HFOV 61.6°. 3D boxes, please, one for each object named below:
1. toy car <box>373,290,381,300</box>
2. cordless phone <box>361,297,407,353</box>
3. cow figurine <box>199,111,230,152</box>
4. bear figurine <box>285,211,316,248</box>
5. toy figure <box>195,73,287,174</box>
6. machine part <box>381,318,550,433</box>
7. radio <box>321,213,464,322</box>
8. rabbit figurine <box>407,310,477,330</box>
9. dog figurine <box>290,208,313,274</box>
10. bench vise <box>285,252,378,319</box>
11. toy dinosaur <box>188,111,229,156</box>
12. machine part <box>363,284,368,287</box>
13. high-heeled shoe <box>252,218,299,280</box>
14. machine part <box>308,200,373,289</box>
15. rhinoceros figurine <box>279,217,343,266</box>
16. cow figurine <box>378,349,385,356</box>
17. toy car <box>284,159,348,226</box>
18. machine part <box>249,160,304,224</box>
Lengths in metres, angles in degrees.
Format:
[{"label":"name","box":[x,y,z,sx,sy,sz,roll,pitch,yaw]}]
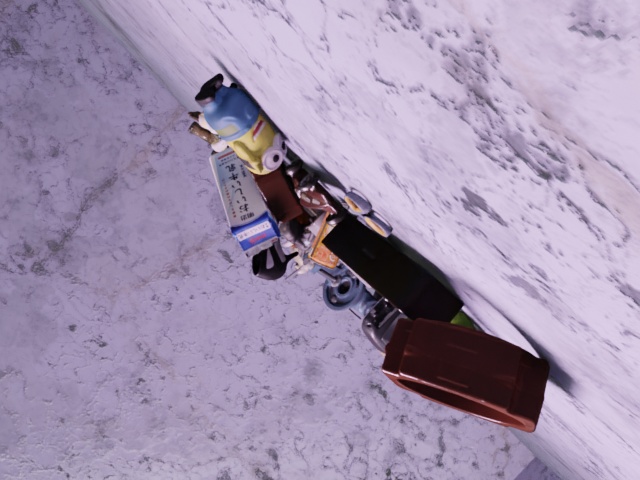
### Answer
[{"label":"toy car","box":[0.184,0.157,1.263,0.103,0.109,0.162,22,-166,-18]},{"label":"cordless phone","box":[0.121,0.119,1.069,0.184,0.146,0.088,43,169,25]},{"label":"cow figurine","box":[-0.176,-0.219,1.115,0.167,0.068,0.098,44,139,-7]},{"label":"bear figurine","box":[-0.058,-0.083,1.220,0.196,0.132,0.120,63,167,15]},{"label":"toy figure","box":[-0.124,-0.181,0.861,0.180,0.082,0.089,44,175,-36]},{"label":"machine part","box":[0.197,0.180,0.725,0.201,0.087,0.201,13,160,25]},{"label":"radio","box":[0.113,0.054,0.857,0.131,0.073,0.230,39,-178,-41]},{"label":"rabbit figurine","box":[0.238,0.178,0.924,0.170,0.121,0.158,21,158,33]},{"label":"dog figurine","box":[-0.058,-0.031,1.350,0.191,0.172,0.121,36,165,16]},{"label":"bench vise","box":[0.035,0.082,1.254,0.240,0.129,0.224,33,-160,-42]},{"label":"toy dinosaur","box":[-0.199,-0.210,1.421,0.199,0.105,0.470,39,180,27]},{"label":"machine part","box":[0.137,0.081,1.152,0.139,0.084,0.039,33,153,-17]},{"label":"high-heeled shoe","box":[-0.132,-0.033,1.114,0.145,0.086,0.249,-20,-104,-52]},{"label":"machine part","box":[0.061,0.009,1.020,0.243,0.079,0.079,46,178,-2]},{"label":"rhinoceros figurine","box":[-0.002,-0.003,1.115,0.190,0.112,0.073,26,-124,-45]},{"label":"cow figurine","box":[0.216,0.235,1.337,0.195,0.085,0.127,-18,-121,-42]},{"label":"toy car","box":[-0.013,-0.079,0.900,0.089,0.053,0.202,52,-179,-22]},{"label":"machine part","box":[-0.087,-0.119,1.019,0.179,0.056,0.179,63,-174,-12]}]
